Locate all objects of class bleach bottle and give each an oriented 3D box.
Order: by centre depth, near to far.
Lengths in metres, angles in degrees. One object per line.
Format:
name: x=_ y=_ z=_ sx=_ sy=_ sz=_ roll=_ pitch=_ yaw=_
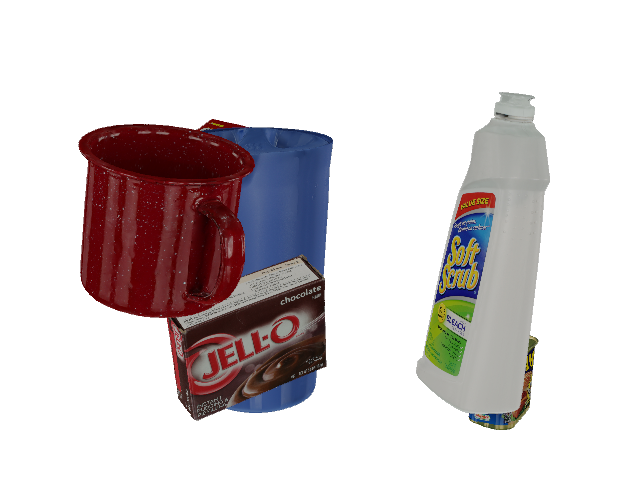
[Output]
bleach bottle: x=0.136 y=0.006 z=0.861 sx=0.068 sy=0.251 sz=0.103 roll=1 pitch=14 yaw=-20

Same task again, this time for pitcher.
pitcher: x=-0.052 y=0.020 z=0.955 sx=0.149 sy=0.243 sz=0.145 roll=-5 pitch=17 yaw=-20

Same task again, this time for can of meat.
can of meat: x=0.204 y=0.156 z=1.196 sx=0.058 sy=0.084 sz=0.101 roll=8 pitch=13 yaw=26

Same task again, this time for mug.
mug: x=-0.079 y=-0.006 z=0.571 sx=0.093 sy=0.081 sz=0.117 roll=-11 pitch=30 yaw=-42

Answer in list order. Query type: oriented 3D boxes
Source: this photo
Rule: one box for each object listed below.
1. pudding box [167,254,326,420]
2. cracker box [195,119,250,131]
pudding box: x=-0.051 y=0.069 z=0.769 sx=0.113 sy=0.090 sz=0.039 roll=-22 pitch=44 yaw=-23
cracker box: x=-0.081 y=-0.024 z=1.308 sx=0.164 sy=0.214 sz=0.072 roll=15 pitch=30 yaw=20
